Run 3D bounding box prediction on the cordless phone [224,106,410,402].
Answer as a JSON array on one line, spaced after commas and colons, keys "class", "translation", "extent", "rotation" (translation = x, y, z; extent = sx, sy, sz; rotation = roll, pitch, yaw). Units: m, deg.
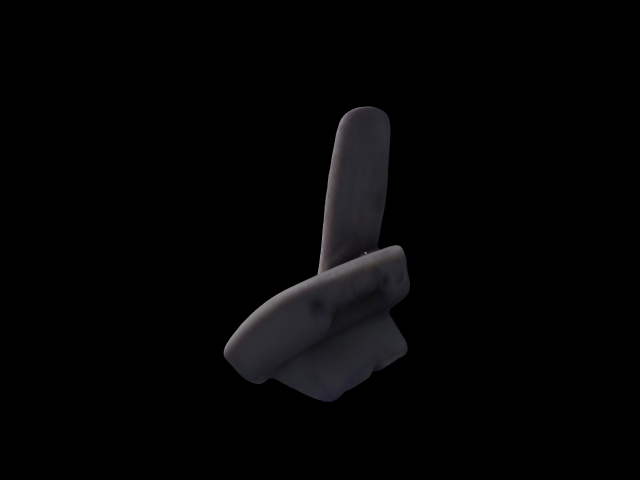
[{"class": "cordless phone", "translation": [0.004, 0.001, 0.400], "extent": [0.093, 0.185, 0.148], "rotation": [8, 15, 31]}]
